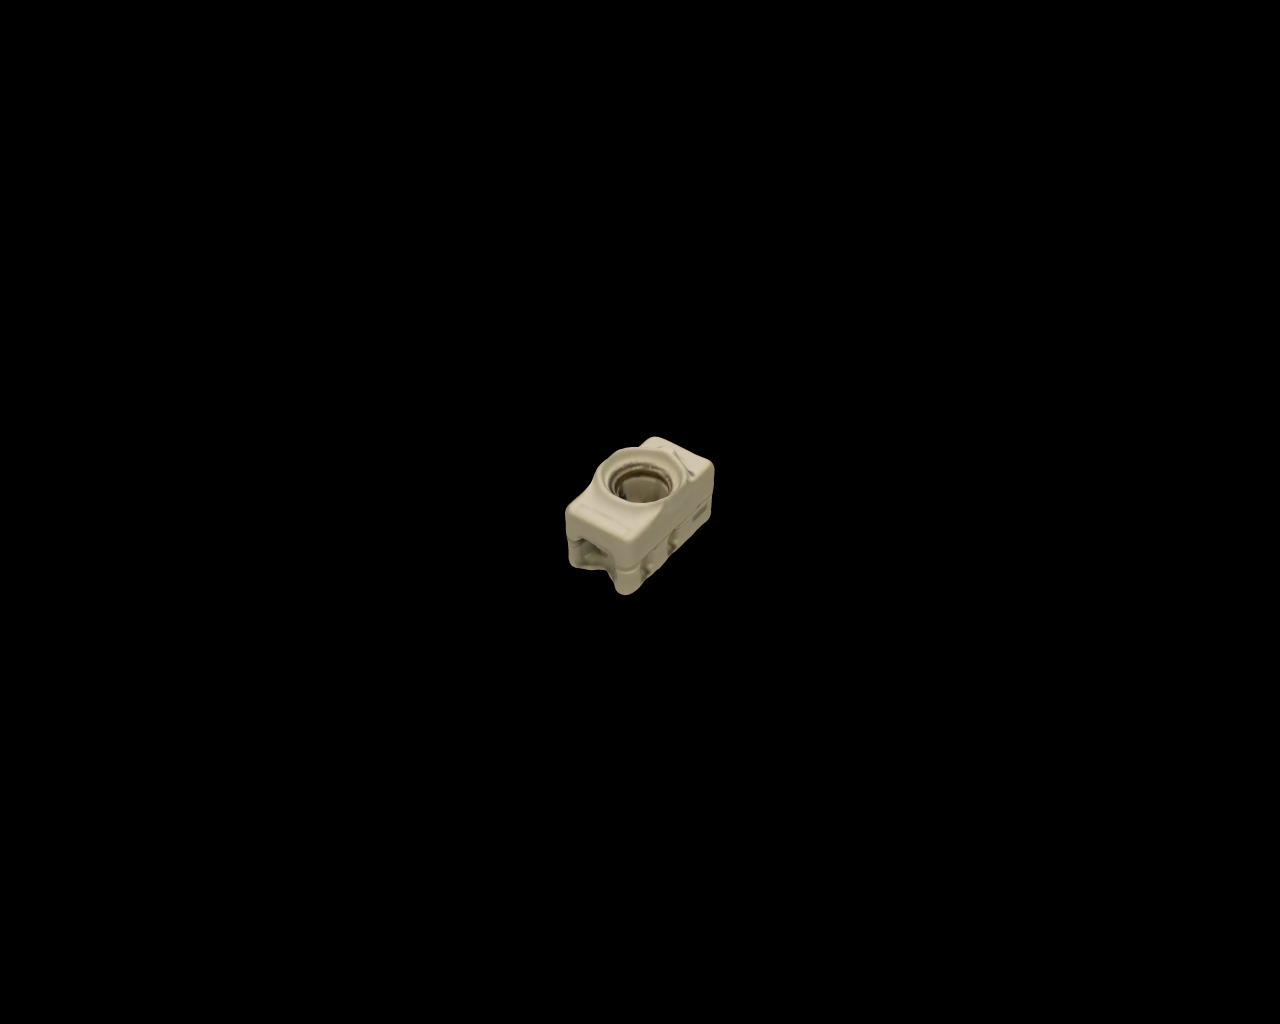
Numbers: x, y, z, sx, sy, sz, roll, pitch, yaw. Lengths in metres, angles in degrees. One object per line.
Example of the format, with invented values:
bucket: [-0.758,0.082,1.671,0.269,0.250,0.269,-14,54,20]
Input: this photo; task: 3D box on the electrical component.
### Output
electrical component: [0.001,-0.003,0.650,0.050,0.055,0.090,27,50,26]
